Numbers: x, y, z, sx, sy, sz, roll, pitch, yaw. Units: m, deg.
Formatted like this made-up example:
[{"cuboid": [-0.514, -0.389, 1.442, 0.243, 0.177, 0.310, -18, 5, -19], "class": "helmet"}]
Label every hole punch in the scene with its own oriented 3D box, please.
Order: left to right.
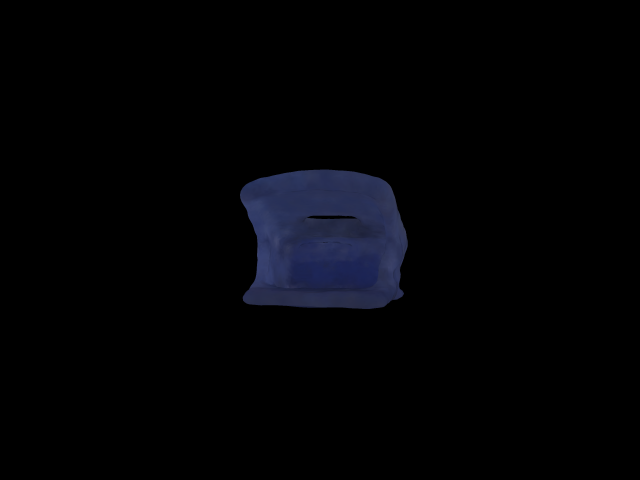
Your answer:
[{"cuboid": [0.004, 0.001, 0.400, 0.108, 0.091, 0.101, 0, 0, 16], "class": "hole punch"}]
